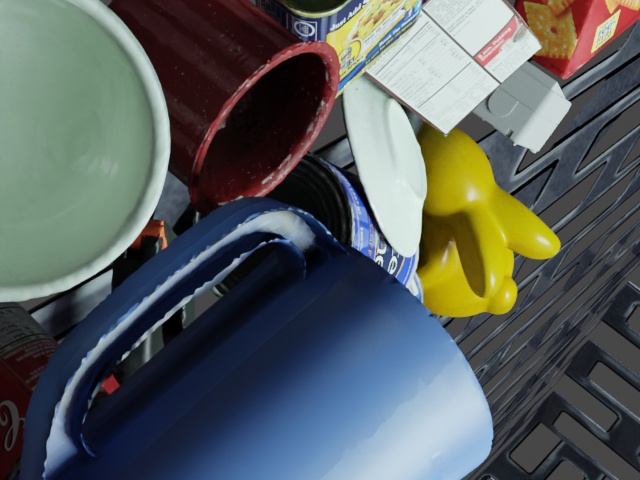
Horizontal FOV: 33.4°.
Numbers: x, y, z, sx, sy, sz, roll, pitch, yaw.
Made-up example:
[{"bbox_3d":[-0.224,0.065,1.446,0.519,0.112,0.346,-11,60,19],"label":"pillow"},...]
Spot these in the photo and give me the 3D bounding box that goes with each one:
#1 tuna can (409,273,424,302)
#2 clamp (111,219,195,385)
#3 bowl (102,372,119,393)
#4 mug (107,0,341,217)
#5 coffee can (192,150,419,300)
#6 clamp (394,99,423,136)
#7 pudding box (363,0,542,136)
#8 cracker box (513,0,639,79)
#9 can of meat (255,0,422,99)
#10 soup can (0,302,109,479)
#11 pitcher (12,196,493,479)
[{"bbox_3d":[0.041,0.035,0.868,0.033,0.086,0.086,-37,157,-29],"label":"tuna can"},{"bbox_3d":[-0.096,0.078,0.627,0.210,0.036,0.164,87,13,-47],"label":"clamp"},{"bbox_3d":[-0.145,0.147,0.645,0.162,0.055,0.162,5,90,-78],"label":"bowl"},{"bbox_3d":[-0.047,-0.069,0.489,0.093,0.081,0.117,-54,160,9],"label":"mug"},{"bbox_3d":[-0.004,0.001,0.678,0.103,0.103,0.140,-53,160,8],"label":"coffee can"},{"bbox_3d":[0.081,-0.129,0.729,0.120,0.039,0.171,-46,152,-10],"label":"clamp"},{"bbox_3d":[0.075,-0.123,0.659,0.090,0.039,0.113,-42,142,16],"label":"pudding box"},{"bbox_3d":[0.233,-0.248,0.799,0.164,0.072,0.214,-39,157,-31],"label":"cracker box"},{"bbox_3d":[0.012,-0.129,0.550,0.102,0.057,0.084,-43,161,-19],"label":"can of meat"},{"bbox_3d":[-0.147,0.067,0.483,0.068,0.102,0.068,-43,159,-21],"label":"soup can"},{"bbox_3d":[-0.058,0.106,0.430,0.242,0.149,0.145,-38,171,-26],"label":"pitcher"}]
